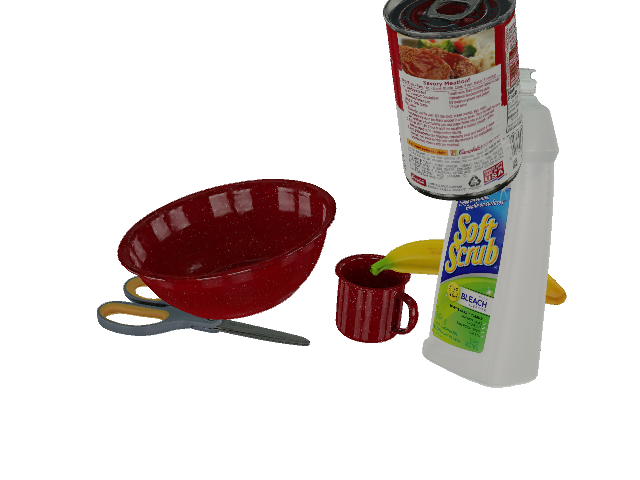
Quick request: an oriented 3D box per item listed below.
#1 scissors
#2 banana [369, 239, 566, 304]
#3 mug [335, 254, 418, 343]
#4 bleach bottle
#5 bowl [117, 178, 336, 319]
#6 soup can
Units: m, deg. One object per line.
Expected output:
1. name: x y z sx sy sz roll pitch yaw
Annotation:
1. scissors: -0.112 0.067 1.030 0.201 0.016 0.096 3 33 -4
2. banana: 0.153 0.031 1.098 0.198 0.037 0.069 7 43 12
3. mug: 0.071 0.077 1.315 0.117 0.081 0.093 22 32 32
4. bleach bottle: 0.142 -0.014 0.868 0.067 0.251 0.103 -5 15 -33
5. bowl: -0.063 0.012 0.783 0.162 0.055 0.162 -10 25 5
6. soup can: 0.073 -0.081 0.576 0.068 0.102 0.068 -7 36 5
